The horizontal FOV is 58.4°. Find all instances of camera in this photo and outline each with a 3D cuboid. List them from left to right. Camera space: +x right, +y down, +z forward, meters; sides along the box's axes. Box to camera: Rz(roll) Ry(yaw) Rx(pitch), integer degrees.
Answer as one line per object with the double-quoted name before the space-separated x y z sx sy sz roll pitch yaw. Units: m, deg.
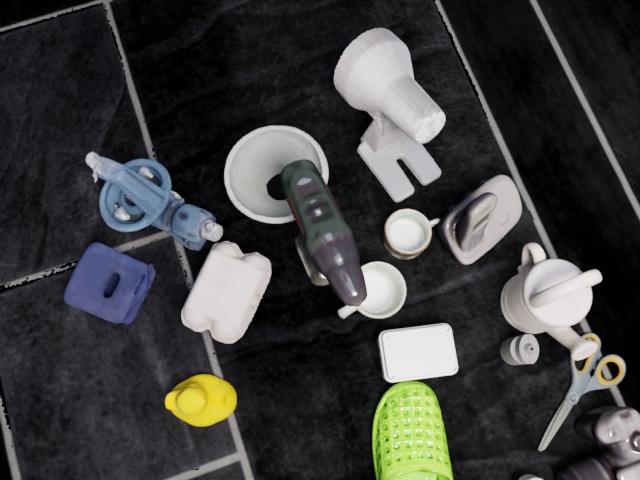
"camera" 0.415 0.328 0.827 0.137 0.101 0.143 -18 77 -5

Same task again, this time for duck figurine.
"duck figurine" -0.179 0.239 0.851 0.104 0.086 0.077 0 76 0

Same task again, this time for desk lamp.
"desk lamp" 0.117 -0.193 0.893 0.118 0.213 0.203 -34 79 -8

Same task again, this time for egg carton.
"egg carton" -0.144 0.081 0.898 0.107 0.069 0.150 21 77 5

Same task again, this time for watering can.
"watering can" 0.347 0.086 0.837 0.101 0.194 0.172 -40 80 -9

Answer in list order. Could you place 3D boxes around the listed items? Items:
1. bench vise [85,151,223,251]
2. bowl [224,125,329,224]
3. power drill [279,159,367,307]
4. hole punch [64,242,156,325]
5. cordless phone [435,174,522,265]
"bench vise" -0.245 -0.069 0.856 0.207 0.220 0.121 7 76 1
"bowl" -0.069 -0.098 0.939 0.167 0.075 0.167 0 76 0
"power drill" 0.008 0.003 0.847 0.075 0.208 0.229 -23 77 -6
"hole punch" -0.322 0.068 0.888 0.101 0.091 0.109 21 77 5
"cordless phone" 0.257 -0.046 0.873 0.148 0.185 0.094 -43 80 -10
